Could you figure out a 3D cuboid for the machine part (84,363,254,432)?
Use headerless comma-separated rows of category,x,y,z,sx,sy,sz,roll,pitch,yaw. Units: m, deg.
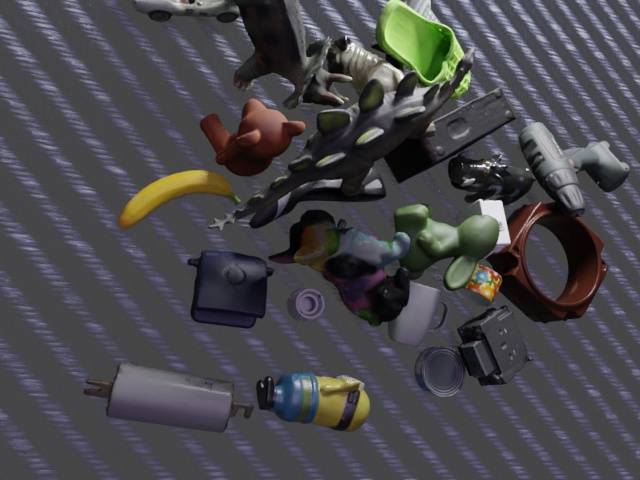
machine part,-0.217,0.231,0.786,0.243,0.079,0.079,14,76,-14

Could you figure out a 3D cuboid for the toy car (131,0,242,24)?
toy car,-0.220,-0.418,0.921,0.202,0.056,0.073,-7,82,-19

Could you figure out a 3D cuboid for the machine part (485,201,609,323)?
machine part,0.439,0.041,1.032,0.201,0.087,0.201,42,72,-7

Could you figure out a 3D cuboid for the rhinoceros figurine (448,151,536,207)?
rhinoceros figurine,0.317,-0.114,1.010,0.190,0.112,0.073,8,79,-25

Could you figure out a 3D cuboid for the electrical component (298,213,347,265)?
electrical component,-0.002,-0.001,0.921,0.078,0.045,0.102,30,72,-40

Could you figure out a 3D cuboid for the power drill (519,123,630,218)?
power drill,0.507,-0.134,1.063,0.207,0.086,0.232,-6,54,-22

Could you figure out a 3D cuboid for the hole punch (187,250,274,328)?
hole punch,-0.139,0.073,0.839,0.142,0.092,0.115,8,74,-13

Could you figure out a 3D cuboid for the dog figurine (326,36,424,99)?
dog figurine,0.112,-0.289,0.995,0.121,0.172,0.191,-43,66,16

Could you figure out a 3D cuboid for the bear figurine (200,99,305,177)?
bear figurine,-0.109,-0.172,0.837,0.120,0.196,0.132,-21,86,-17

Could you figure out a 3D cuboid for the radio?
radio,0.239,-0.193,0.988,0.229,0.131,0.073,-31,92,-21

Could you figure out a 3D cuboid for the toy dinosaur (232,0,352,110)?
toy dinosaur,-0.082,-0.367,0.855,0.131,0.192,0.404,-45,126,-32

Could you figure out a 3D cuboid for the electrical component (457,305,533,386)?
electrical component,0.307,0.191,0.957,0.134,0.058,0.115,-22,86,-39

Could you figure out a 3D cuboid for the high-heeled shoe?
high-heeled shoe,0.003,-0.061,0.907,0.145,0.086,0.249,44,63,-2

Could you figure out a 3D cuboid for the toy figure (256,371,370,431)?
toy figure,-0.009,0.254,0.849,0.180,0.082,0.089,8,89,-21

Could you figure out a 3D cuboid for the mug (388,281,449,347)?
mug,0.167,0.131,0.935,0.109,0.081,0.107,20,85,-20

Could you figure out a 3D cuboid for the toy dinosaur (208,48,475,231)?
toy dinosaur,0.045,-0.144,0.800,0.471,0.198,0.105,-37,80,1

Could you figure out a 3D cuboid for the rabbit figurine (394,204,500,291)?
rabbit figurine,0.220,0.008,0.917,0.170,0.121,0.159,-5,84,16

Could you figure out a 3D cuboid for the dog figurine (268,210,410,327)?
dog figurine,0.031,0.048,0.855,0.219,0.109,0.191,-1,92,-34

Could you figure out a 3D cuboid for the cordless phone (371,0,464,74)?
cordless phone,0.203,-0.366,1.046,0.184,0.089,0.146,37,69,-28
